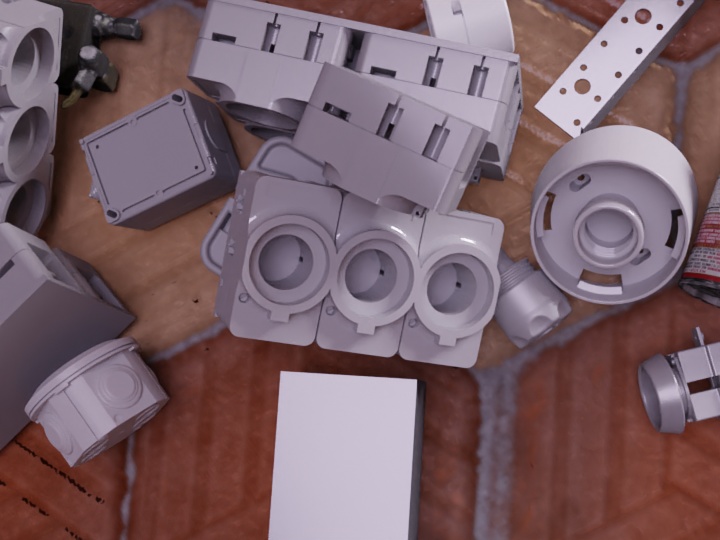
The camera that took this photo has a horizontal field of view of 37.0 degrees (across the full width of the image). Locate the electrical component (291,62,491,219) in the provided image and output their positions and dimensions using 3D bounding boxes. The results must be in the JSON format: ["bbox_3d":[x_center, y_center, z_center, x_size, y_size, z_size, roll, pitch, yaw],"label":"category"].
[{"bbox_3d":[0.015,-0.066,0.571,0.089,0.050,0.055,25,101,9],"label":"electrical component"}]

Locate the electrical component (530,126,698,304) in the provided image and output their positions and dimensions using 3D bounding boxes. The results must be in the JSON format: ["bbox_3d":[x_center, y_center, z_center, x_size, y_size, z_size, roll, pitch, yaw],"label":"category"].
[{"bbox_3d":[0.150,-0.031,0.641,0.099,0.064,0.099,6,113,14],"label":"electrical component"}]

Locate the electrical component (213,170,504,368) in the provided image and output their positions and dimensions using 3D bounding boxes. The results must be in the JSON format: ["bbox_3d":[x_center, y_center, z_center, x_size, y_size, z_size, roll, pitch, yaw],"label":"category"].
[{"bbox_3d":[0.000,0.000,0.626,0.150,0.062,0.089,9,96,-18],"label":"electrical component"}]

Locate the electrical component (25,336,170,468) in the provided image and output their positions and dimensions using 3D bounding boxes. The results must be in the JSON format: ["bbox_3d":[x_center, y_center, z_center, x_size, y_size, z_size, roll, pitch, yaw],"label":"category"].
[{"bbox_3d":[-0.164,0.082,0.676,0.080,0.080,0.051,-37,83,3],"label":"electrical component"}]

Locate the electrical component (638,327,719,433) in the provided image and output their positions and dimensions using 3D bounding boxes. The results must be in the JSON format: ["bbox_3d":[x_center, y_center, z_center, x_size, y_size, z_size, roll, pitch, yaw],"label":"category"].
[{"bbox_3d":[0.197,0.069,0.633,0.055,0.048,0.066,-14,81,0],"label":"electrical component"}]

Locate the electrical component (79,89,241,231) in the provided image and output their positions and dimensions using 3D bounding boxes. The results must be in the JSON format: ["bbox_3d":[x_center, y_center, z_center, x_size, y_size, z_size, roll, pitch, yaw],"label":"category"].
[{"bbox_3d":[-0.132,-0.067,0.703,0.096,0.061,0.061,-24,81,15],"label":"electrical component"}]

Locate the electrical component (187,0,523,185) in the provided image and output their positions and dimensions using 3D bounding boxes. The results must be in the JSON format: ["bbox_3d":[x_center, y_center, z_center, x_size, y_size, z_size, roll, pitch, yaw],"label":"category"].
[{"bbox_3d":[0.001,-0.105,0.658,0.186,0.105,0.060,14,85,11],"label":"electrical component"}]

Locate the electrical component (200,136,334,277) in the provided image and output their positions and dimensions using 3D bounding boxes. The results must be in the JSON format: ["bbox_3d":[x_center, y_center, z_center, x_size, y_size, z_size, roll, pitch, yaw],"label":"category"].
[{"bbox_3d":[-0.052,-0.030,0.681,0.054,0.059,0.095,32,89,12],"label":"electrical component"}]

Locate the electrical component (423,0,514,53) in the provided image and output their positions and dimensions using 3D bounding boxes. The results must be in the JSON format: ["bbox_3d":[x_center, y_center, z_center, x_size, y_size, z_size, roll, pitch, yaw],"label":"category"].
[{"bbox_3d":[0.069,-0.155,0.680,0.047,0.055,0.055,-14,80,4],"label":"electrical component"}]

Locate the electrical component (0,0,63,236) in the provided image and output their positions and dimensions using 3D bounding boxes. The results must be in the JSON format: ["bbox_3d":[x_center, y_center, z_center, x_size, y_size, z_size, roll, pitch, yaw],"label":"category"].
[{"bbox_3d":[-0.234,-0.089,0.672,0.062,0.089,0.150,19,119,11],"label":"electrical component"}]

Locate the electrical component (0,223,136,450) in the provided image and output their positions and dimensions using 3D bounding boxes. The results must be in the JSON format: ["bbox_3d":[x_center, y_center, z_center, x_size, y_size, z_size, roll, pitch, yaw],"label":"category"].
[{"bbox_3d":[-0.249,0.063,0.675,0.186,0.105,0.060,-44,68,2],"label":"electrical component"}]

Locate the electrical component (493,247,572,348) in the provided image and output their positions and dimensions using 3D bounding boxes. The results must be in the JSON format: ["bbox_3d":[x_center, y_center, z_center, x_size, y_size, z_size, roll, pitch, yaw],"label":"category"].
[{"bbox_3d":[0.096,0.013,0.658,0.043,0.043,0.062,-37,77,3],"label":"electrical component"}]
